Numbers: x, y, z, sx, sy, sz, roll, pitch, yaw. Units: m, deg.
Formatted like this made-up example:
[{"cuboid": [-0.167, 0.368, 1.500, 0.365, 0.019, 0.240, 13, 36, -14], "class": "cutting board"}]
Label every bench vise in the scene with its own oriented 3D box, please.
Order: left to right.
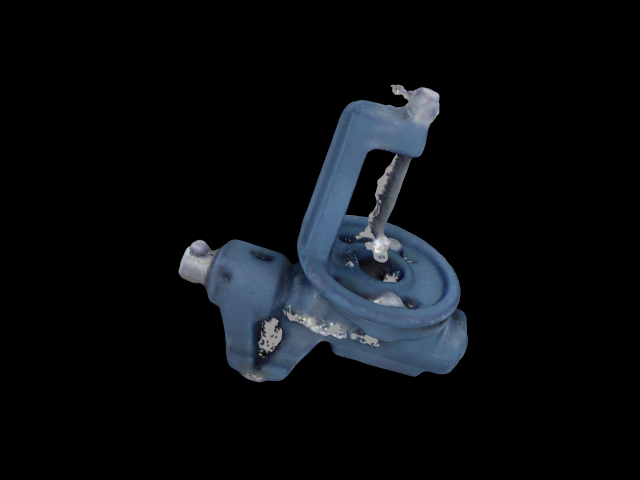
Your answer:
[{"cuboid": [0.006, 0.008, 0.390, 0.207, 0.220, 0.121, -7, 32, -10], "class": "bench vise"}]
